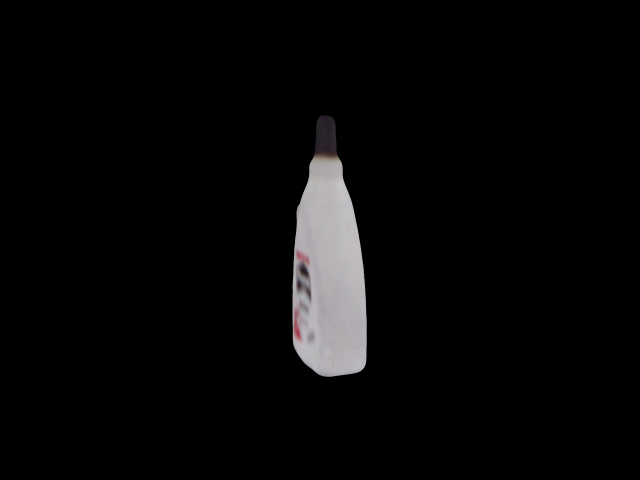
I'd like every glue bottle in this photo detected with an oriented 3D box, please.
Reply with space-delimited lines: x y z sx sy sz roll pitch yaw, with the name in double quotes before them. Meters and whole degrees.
"glue bottle" 0.004 0.001 0.400 0.037 0.173 0.078 -3 7 -22
